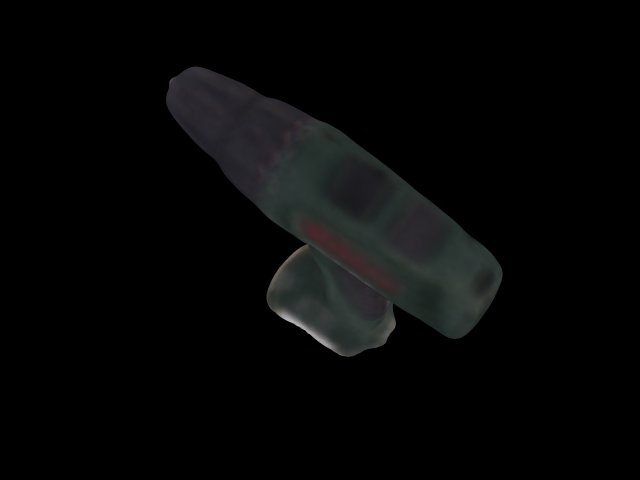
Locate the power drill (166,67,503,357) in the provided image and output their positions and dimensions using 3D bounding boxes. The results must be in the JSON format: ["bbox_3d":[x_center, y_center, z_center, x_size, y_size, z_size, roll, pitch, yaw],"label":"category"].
[{"bbox_3d":[0.004,0.001,0.400,0.229,0.208,0.076,30,67,15],"label":"power drill"}]
